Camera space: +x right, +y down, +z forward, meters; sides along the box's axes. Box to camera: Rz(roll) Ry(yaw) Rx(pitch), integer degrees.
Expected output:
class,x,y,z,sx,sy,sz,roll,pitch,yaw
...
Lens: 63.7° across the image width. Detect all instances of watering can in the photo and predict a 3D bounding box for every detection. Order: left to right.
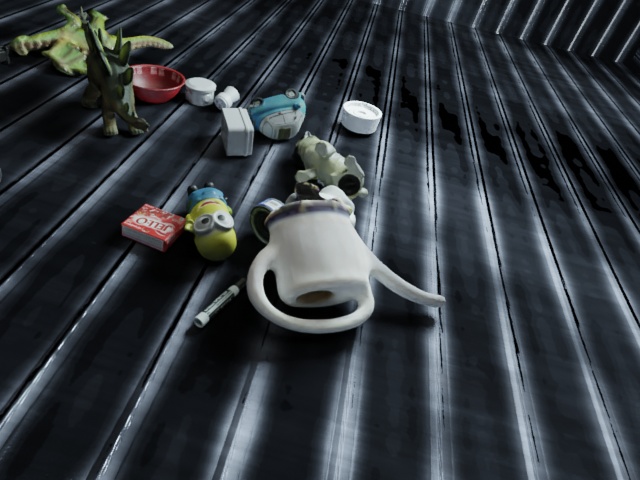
class,x,y,z,sx,sy,sz,roll,pitch,yaw
watering can,0.039,0.041,0.864,0.348,0.102,0.228,-2,63,-26

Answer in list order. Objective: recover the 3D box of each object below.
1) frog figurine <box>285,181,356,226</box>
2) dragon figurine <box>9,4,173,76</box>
class,x,y,z,sx,sy,sz,roll,pitch,yaw
frog figurine,0.003,-0.051,1.015,0.137,0.123,0.159,9,0,6
dragon figurine,-0.638,-0.521,1.419,0.410,0.119,0.249,9,54,-4
